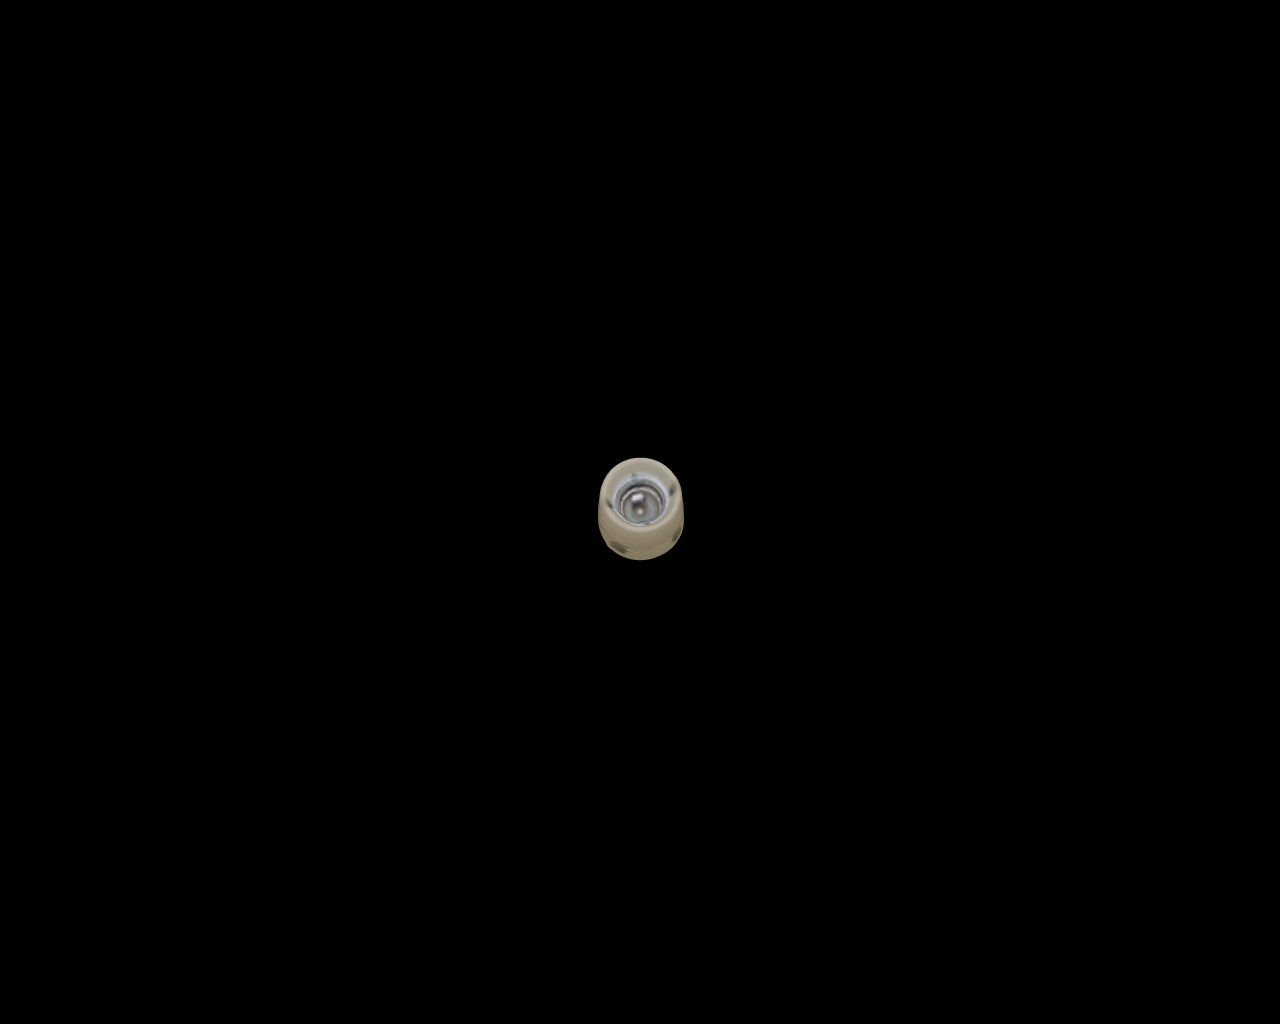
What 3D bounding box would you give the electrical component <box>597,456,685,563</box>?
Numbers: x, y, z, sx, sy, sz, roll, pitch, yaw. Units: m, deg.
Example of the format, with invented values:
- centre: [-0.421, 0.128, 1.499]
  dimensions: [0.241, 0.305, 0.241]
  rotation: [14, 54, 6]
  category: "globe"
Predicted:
- centre: [0.001, -0.003, 0.650]
  dimensions: [0.055, 0.055, 0.047]
  rotation: [0, -21, 0]
  category: "electrical component"
